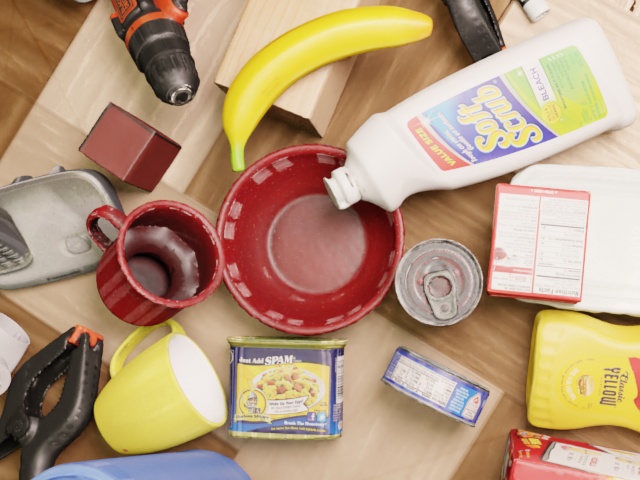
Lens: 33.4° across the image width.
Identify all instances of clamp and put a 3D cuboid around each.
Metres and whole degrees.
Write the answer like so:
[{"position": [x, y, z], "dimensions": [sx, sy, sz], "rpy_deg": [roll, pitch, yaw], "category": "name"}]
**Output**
[{"position": [-0.247, 0.175, 0.926], "dimensions": [0.165, 0.036, 0.210], "rpy_deg": [32, 86, 37], "category": "clamp"}, {"position": [0.118, -0.224, 0.905], "dimensions": [0.039, 0.120, 0.171], "rpy_deg": [-17, 109, 27], "category": "clamp"}]

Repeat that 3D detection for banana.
[{"position": [-0.007, -0.137, 0.847], "dimensions": [0.198, 0.037, 0.069], "rpy_deg": [-36, 102, 4], "category": "banana"}]

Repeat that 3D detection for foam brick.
[{"position": [-0.166, -0.080, 0.936], "dimensions": [0.053, 0.078, 0.051], "rpy_deg": [33, 91, 11], "category": "foam brick"}]

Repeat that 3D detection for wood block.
[{"position": [-0.003, -0.205, 0.915], "dimensions": [0.090, 0.090, 0.206], "rpy_deg": [22, 89, 10], "category": "wood block"}]

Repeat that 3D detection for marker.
[{"position": [0.159, -0.243, 0.930], "dimensions": [0.020, 0.020, 0.121], "rpy_deg": [-34, 81, 4], "category": "marker"}]

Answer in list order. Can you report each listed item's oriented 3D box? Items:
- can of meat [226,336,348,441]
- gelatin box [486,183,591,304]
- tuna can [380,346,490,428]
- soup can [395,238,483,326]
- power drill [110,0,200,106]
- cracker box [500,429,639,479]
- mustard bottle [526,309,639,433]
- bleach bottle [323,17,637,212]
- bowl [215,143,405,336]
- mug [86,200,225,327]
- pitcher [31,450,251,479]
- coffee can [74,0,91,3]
[{"position": [-0.028, 0.125, 0.908], "dimensions": [0.102, 0.057, 0.084], "rpy_deg": [1, 87, 9], "category": "can of meat"}, {"position": [0.171, 0.003, 0.839], "dimensions": [0.073, 0.030, 0.089], "rpy_deg": [5, 86, 8], "category": "gelatin box"}, {"position": [0.095, 0.119, 0.875], "dimensions": [0.086, 0.086, 0.034], "rpy_deg": [26, 88, 10], "category": "tuna can"}, {"position": [0.099, 0.037, 0.872], "dimensions": [0.068, 0.102, 0.068], "rpy_deg": [-1, 85, 8], "category": "soup can"}, {"position": [-0.103, -0.226, 0.894], "dimensions": [0.188, 0.057, 0.184], "rpy_deg": [-45, 52, 22], "category": "power drill"}, {"position": [0.245, 0.205, 0.805], "dimensions": [0.214, 0.164, 0.072], "rpy_deg": [10, 89, 9], "category": "cracker box"}, {"position": [0.266, 0.112, 0.860], "dimensions": [0.192, 0.058, 0.096], "rpy_deg": [5, 106, 8], "category": "mustard bottle"}, {"position": [0.124, -0.085, 0.866], "dimensions": [0.250, 0.068, 0.102], "rpy_deg": [-27, 99, -6], "category": "bleach bottle"}, {"position": [-0.006, 0.001, 0.915], "dimensions": [0.162, 0.055, 0.162], "rpy_deg": [-1, 85, 8], "category": "bowl"}, {"position": [-0.147, 0.016, 0.891], "dimensions": [0.117, 0.082, 0.093], "rpy_deg": [38, 56, -11], "category": "mug"}, {"position": [-0.147, 0.231, 0.821], "dimensions": [0.145, 0.242, 0.149], "rpy_deg": [27, 87, 19], "category": "pitcher"}, {"position": [-0.255, -0.287, 0.954], "dimensions": [0.140, 0.102, 0.103], "rpy_deg": [26, 89, 10], "category": "coffee can"}]
